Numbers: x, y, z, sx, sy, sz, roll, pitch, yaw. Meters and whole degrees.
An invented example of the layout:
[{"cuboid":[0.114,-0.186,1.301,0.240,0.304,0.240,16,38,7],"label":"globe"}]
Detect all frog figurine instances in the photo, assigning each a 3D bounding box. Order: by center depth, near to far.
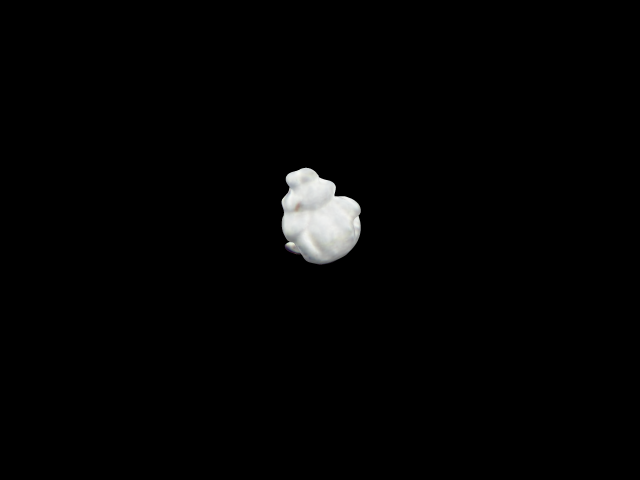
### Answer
[{"cuboid":[0.003,-0.043,0.850,0.138,0.155,0.125,-12,44,-12],"label":"frog figurine"}]
